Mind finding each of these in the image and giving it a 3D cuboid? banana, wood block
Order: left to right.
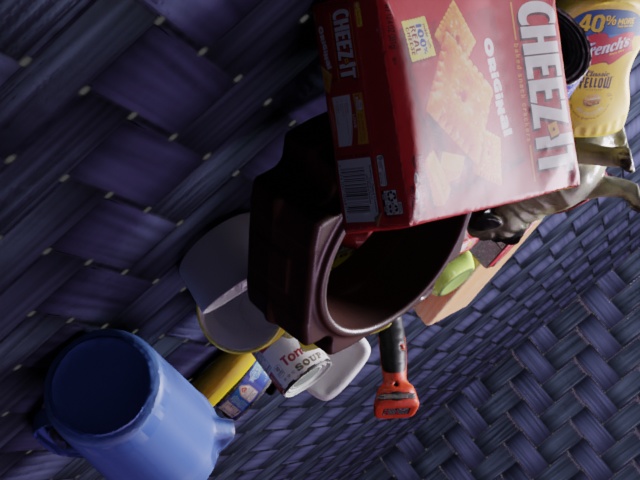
[{"bbox_3d":[-0.126,0.167,1.278,0.198,0.037,0.069,-46,-171,31],"label":"banana"},{"bbox_3d":[0.192,0.013,1.424,0.090,0.090,0.206,-23,157,-39],"label":"wood block"}]

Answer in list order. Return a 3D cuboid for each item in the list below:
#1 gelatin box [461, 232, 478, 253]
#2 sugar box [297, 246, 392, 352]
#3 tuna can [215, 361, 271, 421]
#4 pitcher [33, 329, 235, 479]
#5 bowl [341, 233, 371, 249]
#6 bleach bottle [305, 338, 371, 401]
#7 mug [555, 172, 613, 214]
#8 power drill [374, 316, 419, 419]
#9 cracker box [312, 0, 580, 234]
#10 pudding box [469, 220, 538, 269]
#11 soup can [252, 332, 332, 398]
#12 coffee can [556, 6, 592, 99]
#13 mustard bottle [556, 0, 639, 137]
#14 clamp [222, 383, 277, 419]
[{"bbox_3d":[0.130,-0.021,1.215,0.073,0.089,0.030,-17,150,-50],"label":"gelatin box"},{"bbox_3d":[0.029,0.043,1.080,0.093,0.048,0.176,-17,-158,14],"label":"sugar box"},{"bbox_3d":[-0.092,0.178,1.311,0.086,0.033,0.086,-49,-172,9],"label":"tuna can"},{"bbox_3d":[-0.190,0.172,1.029,0.149,0.145,0.243,-47,161,-13],"label":"pitcher"},{"bbox_3d":[0.064,-0.043,1.048,0.162,0.055,0.162,-33,154,-19],"label":"bowl"},{"bbox_3d":[0.027,0.154,1.454,0.102,0.068,0.250,-51,175,4],"label":"bleach bottle"},{"bbox_3d":[0.316,-0.093,1.396,0.093,0.081,0.117,-35,-171,-10],"label":"mug"},{"bbox_3d":[0.092,0.137,1.404,0.057,0.187,0.184,-5,163,2],"label":"power drill"},{"bbox_3d":[0.101,-0.102,0.793,0.213,0.164,0.072,-13,-173,-42],"label":"cracker box"},{"bbox_3d":[0.192,-0.036,1.259,0.039,0.113,0.090,-28,161,-45],"label":"pudding box"},{"bbox_3d":[-0.043,0.117,1.197,0.068,0.102,0.068,-34,162,-13],"label":"soup can"},{"bbox_3d":[0.174,-0.138,0.983,0.102,0.103,0.140,-29,160,-27],"label":"coffee can"},{"bbox_3d":[0.266,-0.195,1.034,0.096,0.058,0.192,0,124,-7],"label":"mustard bottle"},{"bbox_3d":[-0.052,0.163,1.405,0.172,0.039,0.120,-47,174,17],"label":"clamp"}]
